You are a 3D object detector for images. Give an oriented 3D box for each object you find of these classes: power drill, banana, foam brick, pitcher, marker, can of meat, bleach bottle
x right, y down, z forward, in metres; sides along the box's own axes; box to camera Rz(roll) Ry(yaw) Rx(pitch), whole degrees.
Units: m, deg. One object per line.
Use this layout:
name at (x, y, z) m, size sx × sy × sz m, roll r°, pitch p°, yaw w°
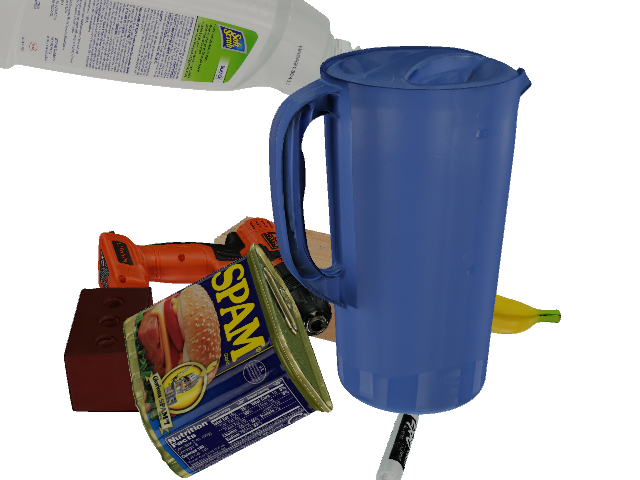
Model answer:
power drill at (-0.097, 0.037, 0.955) m, size 0.187 × 0.057 × 0.185 m, roll -2°, pitch 24°, yaw -21°
banana at (0.130, 0.050, 1.026) m, size 0.069 × 0.037 × 0.198 m, roll -1°, pitch 20°, yaw -46°
foam brick at (-0.145, 0.076, 0.746) m, size 0.053 × 0.051 × 0.078 m, roll -1°, pitch 33°, yaw -3°
pitcher at (0.056, -0.006, 0.733) m, size 0.149 × 0.243 × 0.144 m, roll 7°, pitch 22°, yaw 17°
marker at (0.066, 0.158, 0.863) m, size 0.020 × 0.020 × 0.121 m, roll 0°, pitch 24°, yaw 16°
can of meat at (-0.051, 0.062, 0.554) m, size 0.084 × 0.057 × 0.102 m, roll -28°, pitch 39°, yaw 5°
bleach bottle at (-0.097, -0.145, 0.747) m, size 0.250 × 0.068 × 0.103 m, roll 11°, pitch -39°, yaw -12°

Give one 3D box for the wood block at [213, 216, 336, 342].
wood block at (-0.009, 0.047, 1.180) m, size 0.206 × 0.091 × 0.090 m, roll 13°, pitch 24°, yaw 19°
